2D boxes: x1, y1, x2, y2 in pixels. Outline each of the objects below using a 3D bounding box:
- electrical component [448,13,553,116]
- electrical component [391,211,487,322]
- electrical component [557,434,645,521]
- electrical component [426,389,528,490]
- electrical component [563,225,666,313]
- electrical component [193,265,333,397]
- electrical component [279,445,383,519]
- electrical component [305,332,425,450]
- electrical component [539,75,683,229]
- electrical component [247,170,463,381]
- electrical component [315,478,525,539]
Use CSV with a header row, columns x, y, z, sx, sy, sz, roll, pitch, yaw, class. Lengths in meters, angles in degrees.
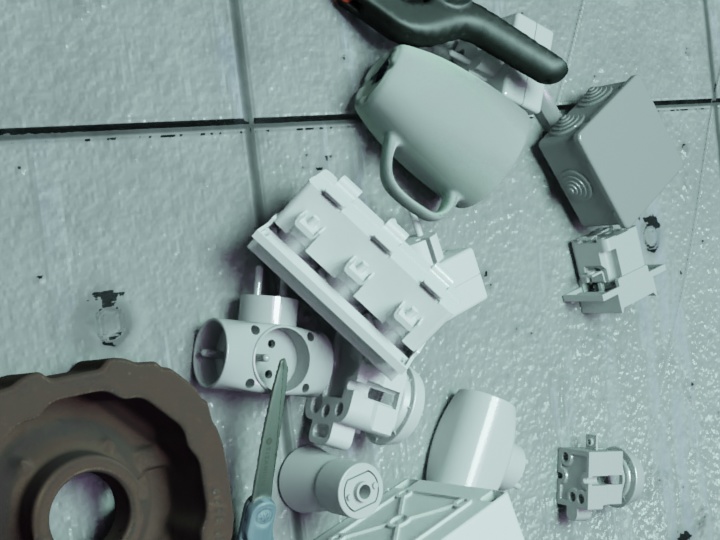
x,y,z,sx,sy,sz,roll,pitch,yaw,class
0.095,-0.154,0.789,0.077,0.047,0.065,18,77,-34,electrical component
0.040,-0.003,0.743,0.066,0.047,0.076,-26,104,-34,electrical component
0.190,0.163,0.848,0.055,0.048,0.066,5,85,-29,electrical component
0.093,0.136,0.779,0.079,0.043,0.077,30,71,-32,electrical component
0.202,-0.002,0.866,0.081,0.042,0.063,-22,101,-35,electrical component
-0.058,0.037,0.671,0.077,0.044,0.079,10,82,-36,electrical component
-0.016,0.137,0.685,0.044,0.065,0.044,2,87,-36,electrical component
0.005,0.083,0.708,0.057,0.058,0.078,23,75,-31,electrical component
0.197,-0.091,0.847,0.100,0.048,0.099,-44,113,-27,electrical component
0.000,0.000,0.669,0.121,0.063,0.078,43,21,0,electrical component
0.034,0.186,0.694,0.109,0.109,0.056,-26,101,-34,electrical component
